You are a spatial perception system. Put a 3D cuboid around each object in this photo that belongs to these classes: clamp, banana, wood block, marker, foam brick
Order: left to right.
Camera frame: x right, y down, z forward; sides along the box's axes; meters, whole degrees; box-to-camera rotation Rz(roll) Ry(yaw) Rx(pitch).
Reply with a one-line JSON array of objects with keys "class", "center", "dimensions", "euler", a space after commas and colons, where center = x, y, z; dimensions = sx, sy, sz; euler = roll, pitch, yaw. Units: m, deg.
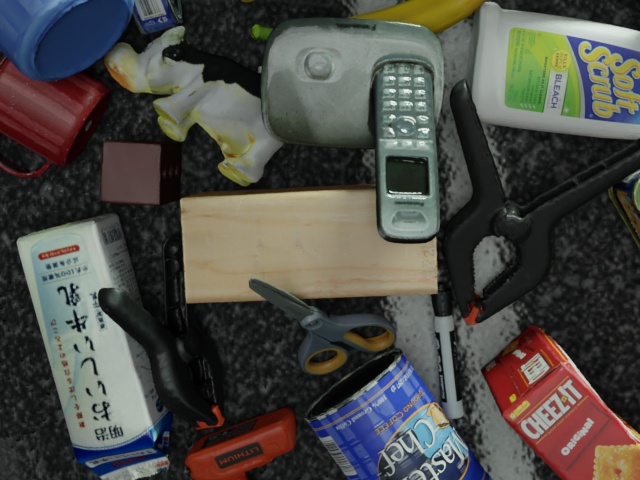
[{"class": "foam brick", "center": [-0.152, -0.059, 0.915], "dimensions": [0.051, 0.078, 0.053], "euler": [4, 97, 5]}, {"class": "clamp", "center": [-0.123, 0.083, 0.933], "dimensions": [0.039, 0.120, 0.171], "euler": [-6, 120, 34]}, {"class": "wood block", "center": [-0.006, 0.000, 0.904], "dimensions": [0.206, 0.091, 0.090], "euler": [-2, 96, 5]}, {"class": "banana", "center": [0.046, -0.177, 0.887], "dimensions": [0.198, 0.069, 0.037], "euler": [-11, 87, 12]}, {"class": "marker", "center": [0.112, 0.097, 0.938], "dimensions": [0.020, 0.020, 0.121], "euler": [-6, 99, 5]}, {"class": "clamp", "center": [0.150, -0.026, 0.884], "dimensions": [0.164, 0.036, 0.210], "euler": [25, 118, -2]}]

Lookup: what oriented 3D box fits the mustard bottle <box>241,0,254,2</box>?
[{"class": "mustard bottle", "center": [-0.070, -0.304, 0.890], "dimensions": [0.096, 0.058, 0.191], "euler": [-28, 93, 6]}]

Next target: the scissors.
[{"class": "scissors", "center": [-0.016, 0.076, 0.885], "dimensions": [0.096, 0.201, 0.016], "euler": [-40, 53, 28]}]

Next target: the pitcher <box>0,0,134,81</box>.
[{"class": "pitcher", "center": [-0.255, -0.250, 0.837], "dimensions": [0.145, 0.149, 0.243], "euler": [-43, 77, 10]}]

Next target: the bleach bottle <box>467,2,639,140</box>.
[{"class": "bleach bottle", "center": [0.250, -0.135, 0.882], "dimensions": [0.251, 0.068, 0.102], "euler": [5, 100, 2]}]

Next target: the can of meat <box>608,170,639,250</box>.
[{"class": "can of meat", "center": [0.289, -0.018, 0.881], "dimensions": [0.057, 0.084, 0.102], "euler": [-30, 93, 7]}]

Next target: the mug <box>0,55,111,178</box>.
[{"class": "mug", "center": [-0.239, -0.106, 0.913], "dimensions": [0.081, 0.093, 0.117], "euler": [31, 102, -4]}]

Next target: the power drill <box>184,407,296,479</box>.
[{"class": "power drill", "center": [-0.026, 0.249, 0.951], "dimensions": [0.184, 0.057, 0.187], "euler": [-20, 95, 7]}]

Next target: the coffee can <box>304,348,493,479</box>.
[{"class": "coffee can", "center": [0.067, 0.179, 0.912], "dimensions": [0.103, 0.102, 0.140], "euler": [-35, 93, 7]}]

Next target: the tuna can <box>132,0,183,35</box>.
[{"class": "tuna can", "center": [-0.142, -0.217, 0.892], "dimensions": [0.034, 0.086, 0.086], "euler": [-14, 95, 4]}]

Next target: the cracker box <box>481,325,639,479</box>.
[{"class": "cracker box", "center": [0.235, 0.176, 0.868], "dimensions": [0.072, 0.164, 0.213], "euler": [-44, 92, 5]}]
